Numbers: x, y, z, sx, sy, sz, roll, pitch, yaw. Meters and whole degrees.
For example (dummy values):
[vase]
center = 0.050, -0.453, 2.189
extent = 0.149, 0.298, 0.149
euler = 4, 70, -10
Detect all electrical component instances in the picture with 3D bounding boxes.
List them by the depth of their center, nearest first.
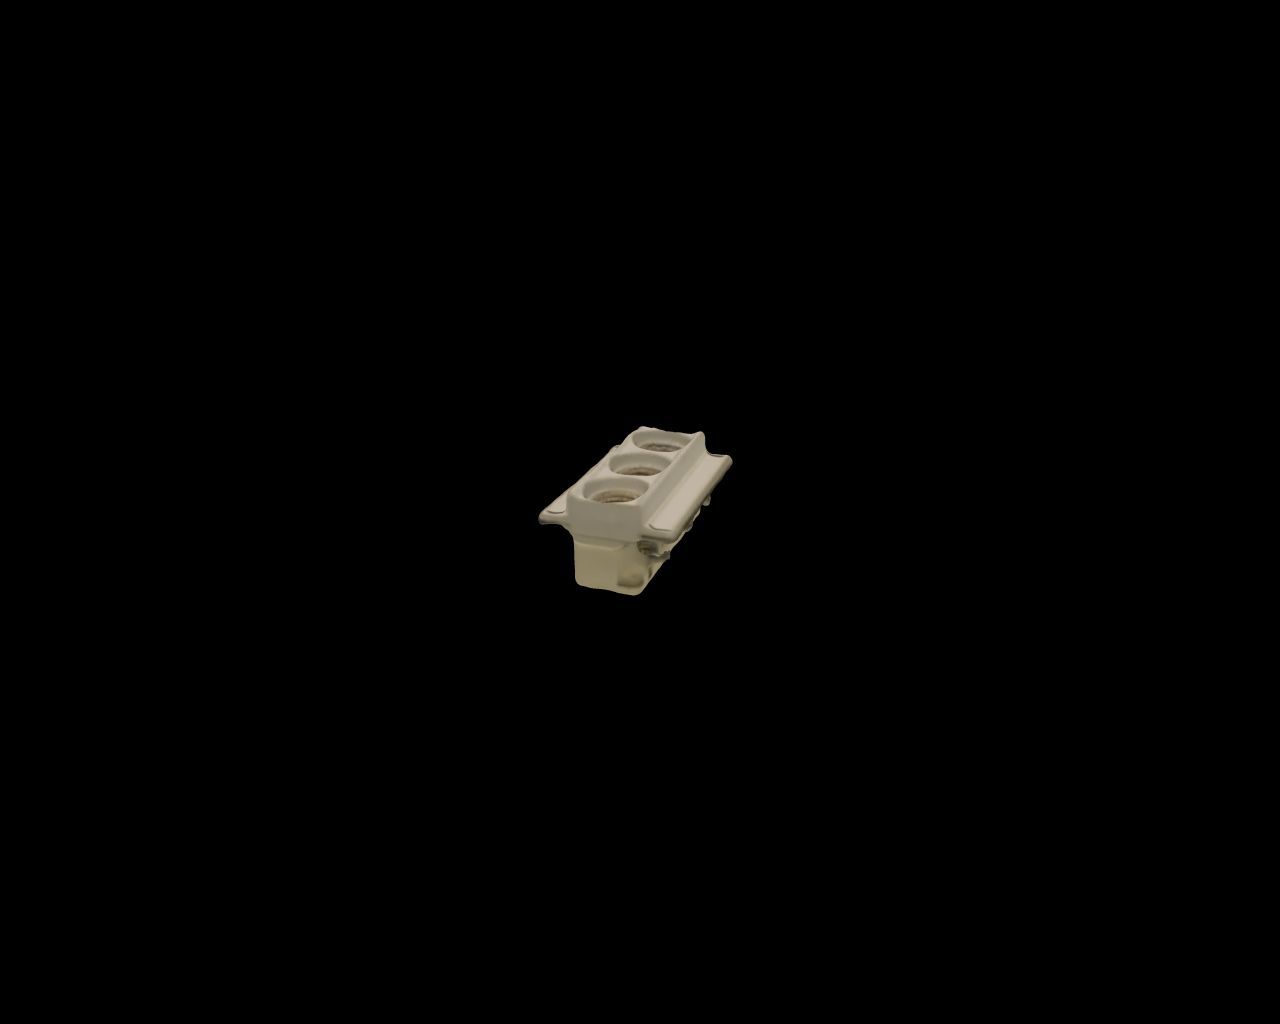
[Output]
[electrical component]
center = 0.001, -0.003, 0.650
extent = 0.079, 0.063, 0.121
euler = 8, 26, 18
